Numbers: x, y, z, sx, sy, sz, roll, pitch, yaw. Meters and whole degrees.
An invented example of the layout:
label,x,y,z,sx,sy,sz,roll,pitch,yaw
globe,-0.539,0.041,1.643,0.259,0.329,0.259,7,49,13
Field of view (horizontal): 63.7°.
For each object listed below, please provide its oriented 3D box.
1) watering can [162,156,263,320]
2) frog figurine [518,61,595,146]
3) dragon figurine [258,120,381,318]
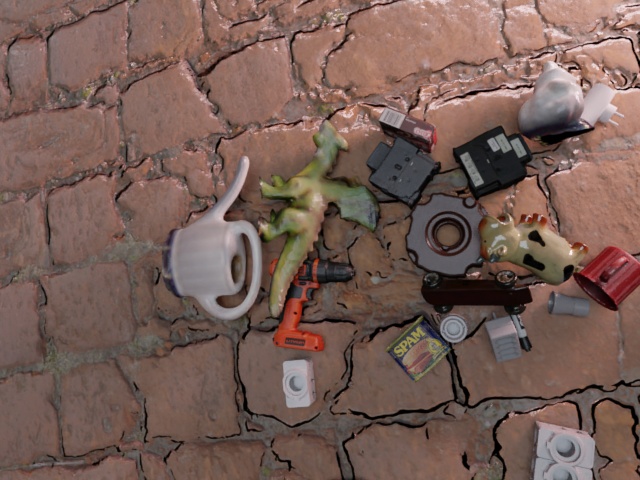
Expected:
label,x,y,z,sx,sy,sz,roll,pitch,yaw
watering can,-0.231,-0.001,1.116,0.224,0.350,0.103,-6,-9,15
frog figurine,0.434,-0.268,0.974,0.123,0.161,0.136,-5,-8,-4
dragon figurine,0.003,-0.053,1.060,0.242,0.416,0.120,-6,-17,5
